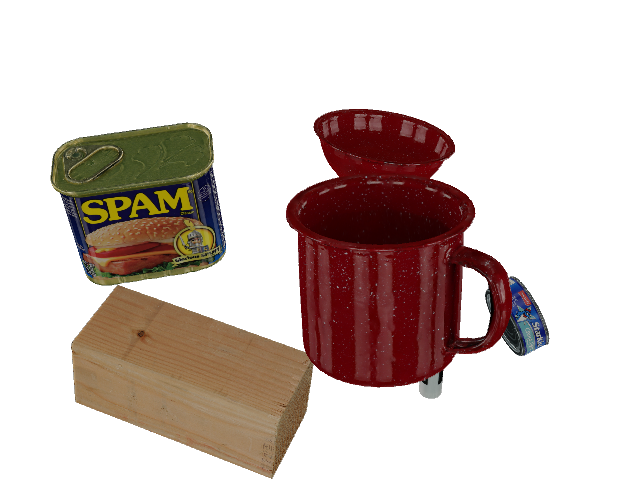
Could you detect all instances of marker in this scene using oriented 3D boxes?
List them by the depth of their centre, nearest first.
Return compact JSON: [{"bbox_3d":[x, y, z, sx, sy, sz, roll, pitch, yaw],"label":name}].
[{"bbox_3d":[0.091,0.077,0.846,0.020,0.121,0.020,1,38,-1],"label":"marker"}]

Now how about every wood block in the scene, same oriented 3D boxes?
[{"bbox_3d":[-0.120,0.131,1.007,0.206,0.090,0.090,19,43,12],"label":"wood block"}]

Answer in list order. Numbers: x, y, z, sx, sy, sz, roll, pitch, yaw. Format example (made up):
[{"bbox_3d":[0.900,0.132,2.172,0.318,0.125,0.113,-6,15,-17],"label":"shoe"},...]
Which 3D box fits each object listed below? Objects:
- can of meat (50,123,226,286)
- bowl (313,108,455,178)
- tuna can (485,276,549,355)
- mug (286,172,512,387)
[{"bbox_3d":[-0.114,-0.022,0.693,0.102,0.084,0.057,-8,42,-3],"label":"can of meat"},{"bbox_3d":[0.068,-0.096,1.212,0.162,0.055,0.162,7,27,-4],"label":"bowl"},{"bbox_3d":[0.219,0.085,1.196,0.033,0.086,0.086,-26,3,-7],"label":"tuna can"},{"bbox_3d":[0.041,0.023,0.534,0.117,0.081,0.093,13,29,28],"label":"mug"}]
